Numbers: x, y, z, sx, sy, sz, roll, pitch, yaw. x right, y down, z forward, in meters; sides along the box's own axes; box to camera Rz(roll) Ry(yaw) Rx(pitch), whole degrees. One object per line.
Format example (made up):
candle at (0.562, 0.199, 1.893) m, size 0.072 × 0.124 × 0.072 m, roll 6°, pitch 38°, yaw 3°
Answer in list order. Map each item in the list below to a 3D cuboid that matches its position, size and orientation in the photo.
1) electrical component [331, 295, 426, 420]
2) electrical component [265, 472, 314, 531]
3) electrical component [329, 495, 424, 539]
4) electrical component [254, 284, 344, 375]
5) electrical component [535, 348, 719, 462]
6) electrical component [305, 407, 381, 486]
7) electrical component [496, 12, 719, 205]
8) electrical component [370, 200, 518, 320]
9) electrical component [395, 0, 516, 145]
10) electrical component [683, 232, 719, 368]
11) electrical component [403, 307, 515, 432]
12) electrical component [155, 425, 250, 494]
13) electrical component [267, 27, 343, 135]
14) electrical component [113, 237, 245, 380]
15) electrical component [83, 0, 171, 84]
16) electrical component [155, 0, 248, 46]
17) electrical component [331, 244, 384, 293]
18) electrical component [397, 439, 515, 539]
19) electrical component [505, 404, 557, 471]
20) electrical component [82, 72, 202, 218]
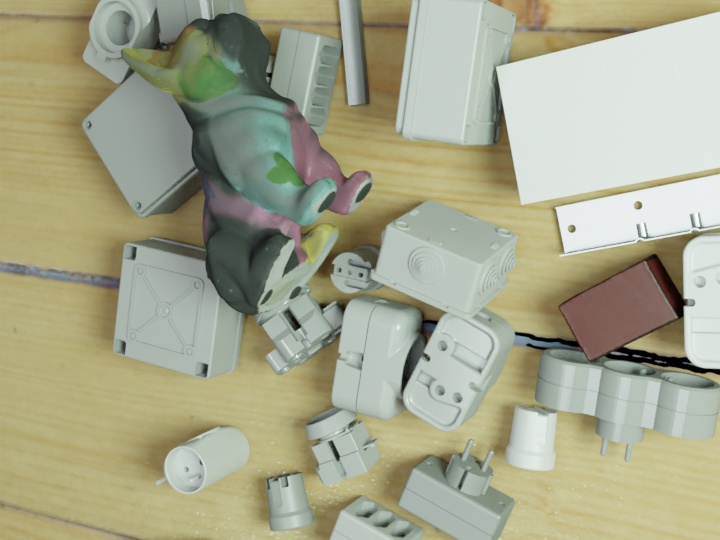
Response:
electrical component at (0.018, 0.075, 0.908) m, size 0.059 × 0.054 × 0.095 m, roll 13°, pitch 101°, yaw 22°
electrical component at (-0.065, 0.208, 0.969) m, size 0.040 × 0.040 × 0.046 m, roll -13°, pitch 84°, yaw 25°
electrical component at (0.007, 0.249, 0.936) m, size 0.066 × 0.047 × 0.076 m, roll 25°, pitch 105°, yaw 19°
electrical component at (-0.056, 0.045, 0.934) m, size 0.078 × 0.058 × 0.057 m, roll -36°, pitch 77°, yaw 2°
electrical component at (0.203, 0.111, 0.831) m, size 0.138 × 0.052 × 0.073 m, roll 11°, pitch 100°, yaw 23°
electrical component at (-0.017, 0.151, 0.938) m, size 0.066 × 0.048 × 0.055 m, roll -24°, pitch 93°, yaw 24°
electrical component at (0.207, -0.118, 0.798) m, size 0.186 × 0.060 × 0.105 m, roll -10°, pitch 92°, yaw 25°
electrical component at (0.069, -0.012, 0.852) m, size 0.100 × 0.100 × 0.048 m, roll 24°, pitch 118°, yaw 20°
electrical component at (0.076, -0.152, 0.827) m, size 0.056 × 0.109 × 0.108 m, roll 11°, pitch 100°, yaw 20°
electrical component at (0.268, 0.020, 0.787) m, size 0.054 × 0.059 × 0.095 m, roll 0°, pitch 96°, yaw 24°
electrical component at (0.083, 0.077, 0.876) m, size 0.054 × 0.059 × 0.095 m, roll 31°, pitch 107°, yaw 18°
electrical component at (-0.152, 0.178, 0.983) m, size 0.079 × 0.077 × 0.044 m, roll -28°, pitch 85°, yaw 24°
electrical component at (-0.065, -0.164, 0.921) m, size 0.076 × 0.047 × 0.083 m, roll 17°, pitch 102°, yaw 22°
electrical component at (-0.163, 0.033, 0.982) m, size 0.109 × 0.056 × 0.108 m, roll 13°, pitch 101°, yaw 22°
electrical component at (-0.205, -0.217, 0.973) m, size 0.050 × 0.056 × 0.089 m, roll 35°, pitch 109°, yaw 17°
electrical component at (-0.137, -0.233, 0.937) m, size 0.061 × 0.062 × 0.096 m, roll -8°, pitch 93°, yaw 25°
electrical component at (0.000, 0.000, 0.911) m, size 0.040 × 0.046 × 0.040 m, roll 3°, pitch 97°, yaw 24°
electrical component at (0.087, 0.177, 0.893) m, size 0.083 × 0.047 × 0.075 m, roll 26°, pitch 106°, yaw 19°
electrical component at (0.140, 0.135, 0.869) m, size 0.040 × 0.040 × 0.046 m, roll 8°, pitch 94°, yaw 23°
electrical component at (-0.178, -0.121, 0.971) m, size 0.109 × 0.056 × 0.108 m, roll -36°, pitch 81°, yaw 23°
